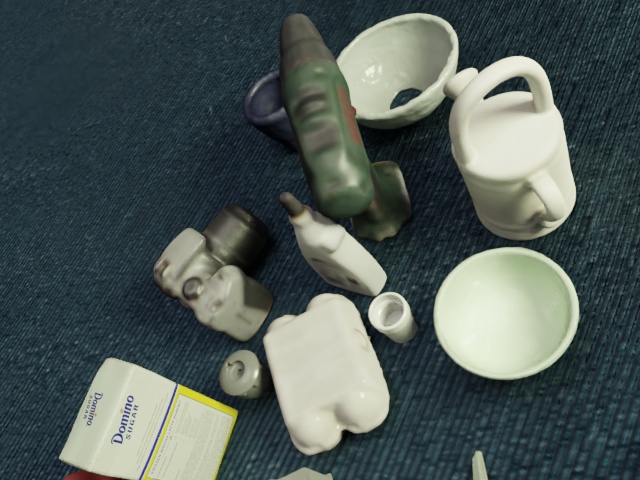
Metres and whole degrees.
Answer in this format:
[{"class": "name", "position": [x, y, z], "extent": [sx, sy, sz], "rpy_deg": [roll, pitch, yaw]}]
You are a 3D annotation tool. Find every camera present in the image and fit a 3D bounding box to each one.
[{"class": "camera", "position": [-0.118, 0.026, 0.683], "extent": [0.142, 0.101, 0.137], "rpy_deg": [29, 78, 39]}]

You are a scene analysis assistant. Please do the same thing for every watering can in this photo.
[{"class": "watering can", "position": [0.170, -0.092, 0.535], "extent": [0.101, 0.195, 0.172], "rpy_deg": [-48, 50, -5]}]

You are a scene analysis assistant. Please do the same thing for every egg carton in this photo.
[{"class": "egg carton", "position": [0.005, 0.129, 0.569], "extent": [0.107, 0.070, 0.150], "rpy_deg": [-30, 51, 9]}]

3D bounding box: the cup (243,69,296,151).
[{"class": "cup", "position": [-0.035, -0.175, 0.767], "extent": [0.091, 0.095, 0.118], "rpy_deg": [29, 78, 39]}]

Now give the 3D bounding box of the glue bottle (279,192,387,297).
[{"class": "glue bottle", "position": [0.005, 0.002, 0.581], "extent": [0.077, 0.174, 0.037], "rpy_deg": [16, 70, 35]}]

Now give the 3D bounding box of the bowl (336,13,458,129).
[{"class": "bowl", "position": [0.099, -0.198, 0.719], "extent": [0.167, 0.075, 0.167], "rpy_deg": [-14, 55, 21]}]

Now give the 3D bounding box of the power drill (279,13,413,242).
[{"class": "power drill", "position": [0.025, -0.100, 0.612], "extent": [0.075, 0.209, 0.229], "rpy_deg": [-23, 52, 15]}]

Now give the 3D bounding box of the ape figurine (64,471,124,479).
[{"class": "ape figurine", "position": [-0.236, 0.267, 0.602], "extent": [0.077, 0.092, 0.076], "rpy_deg": [14, 69, 35]}]
